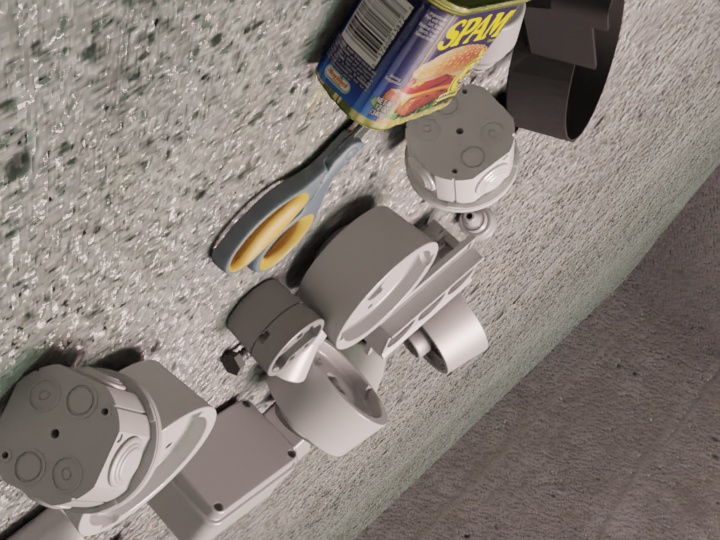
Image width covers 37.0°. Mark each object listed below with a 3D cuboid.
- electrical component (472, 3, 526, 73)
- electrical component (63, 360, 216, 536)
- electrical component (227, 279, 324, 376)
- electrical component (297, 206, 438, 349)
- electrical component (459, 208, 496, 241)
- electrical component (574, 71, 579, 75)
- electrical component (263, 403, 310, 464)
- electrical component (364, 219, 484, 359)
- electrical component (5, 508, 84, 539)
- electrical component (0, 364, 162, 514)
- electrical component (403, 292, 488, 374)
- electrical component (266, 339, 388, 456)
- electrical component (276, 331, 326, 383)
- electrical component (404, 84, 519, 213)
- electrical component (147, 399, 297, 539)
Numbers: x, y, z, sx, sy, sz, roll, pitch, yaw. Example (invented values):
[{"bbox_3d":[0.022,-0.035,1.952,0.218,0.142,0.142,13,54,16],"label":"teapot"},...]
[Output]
[{"bbox_3d":[0.078,-0.148,0.669,0.040,0.040,0.078,-42,165,-16],"label":"electrical component"},{"bbox_3d":[-0.149,0.103,0.662,0.108,0.060,0.108,-43,165,-14],"label":"electrical component"},{"bbox_3d":[-0.061,0.040,0.769,0.055,0.047,0.055,-43,165,-14],"label":"electrical component"},{"bbox_3d":[0.000,0.000,0.808,0.108,0.060,0.108,-43,165,-14],"label":"electrical component"},{"bbox_3d":[0.113,-0.049,1.057,0.035,0.035,0.061,-48,163,7],"label":"electrical component"},{"bbox_3d":[0.177,-0.175,0.866,0.076,0.047,0.083,-44,166,-10],"label":"electrical component"},{"bbox_3d":[-0.092,0.180,1.062,0.077,0.047,0.065,-42,165,-16],"label":"electrical component"},{"bbox_3d":[0.044,0.013,0.967,0.121,0.063,0.078,-39,164,-27],"label":"electrical component"},{"bbox_3d":[-0.234,0.211,0.748,0.077,0.044,0.079,-37,163,-32],"label":"electrical component"},{"bbox_3d":[-0.153,0.091,0.582,0.080,0.080,0.051,-46,161,0],"label":"electrical component"},{"bbox_3d":[0.070,0.055,1.077,0.060,0.108,0.108,-37,164,-11],"label":"electrical component"},{"bbox_3d":[-0.035,0.112,0.931,0.060,0.108,0.108,-43,167,10],"label":"electrical component"},{"bbox_3d":[-0.047,0.052,0.859,0.065,0.044,0.044,-56,164,18],"label":"electrical component"},{"bbox_3d":[0.070,-0.084,0.743,0.080,0.080,0.051,-44,161,-10],"label":"electrical component"},{"bbox_3d":[-0.117,0.167,0.897,0.113,0.078,0.057,-29,161,-50],"label":"electrical component"}]
